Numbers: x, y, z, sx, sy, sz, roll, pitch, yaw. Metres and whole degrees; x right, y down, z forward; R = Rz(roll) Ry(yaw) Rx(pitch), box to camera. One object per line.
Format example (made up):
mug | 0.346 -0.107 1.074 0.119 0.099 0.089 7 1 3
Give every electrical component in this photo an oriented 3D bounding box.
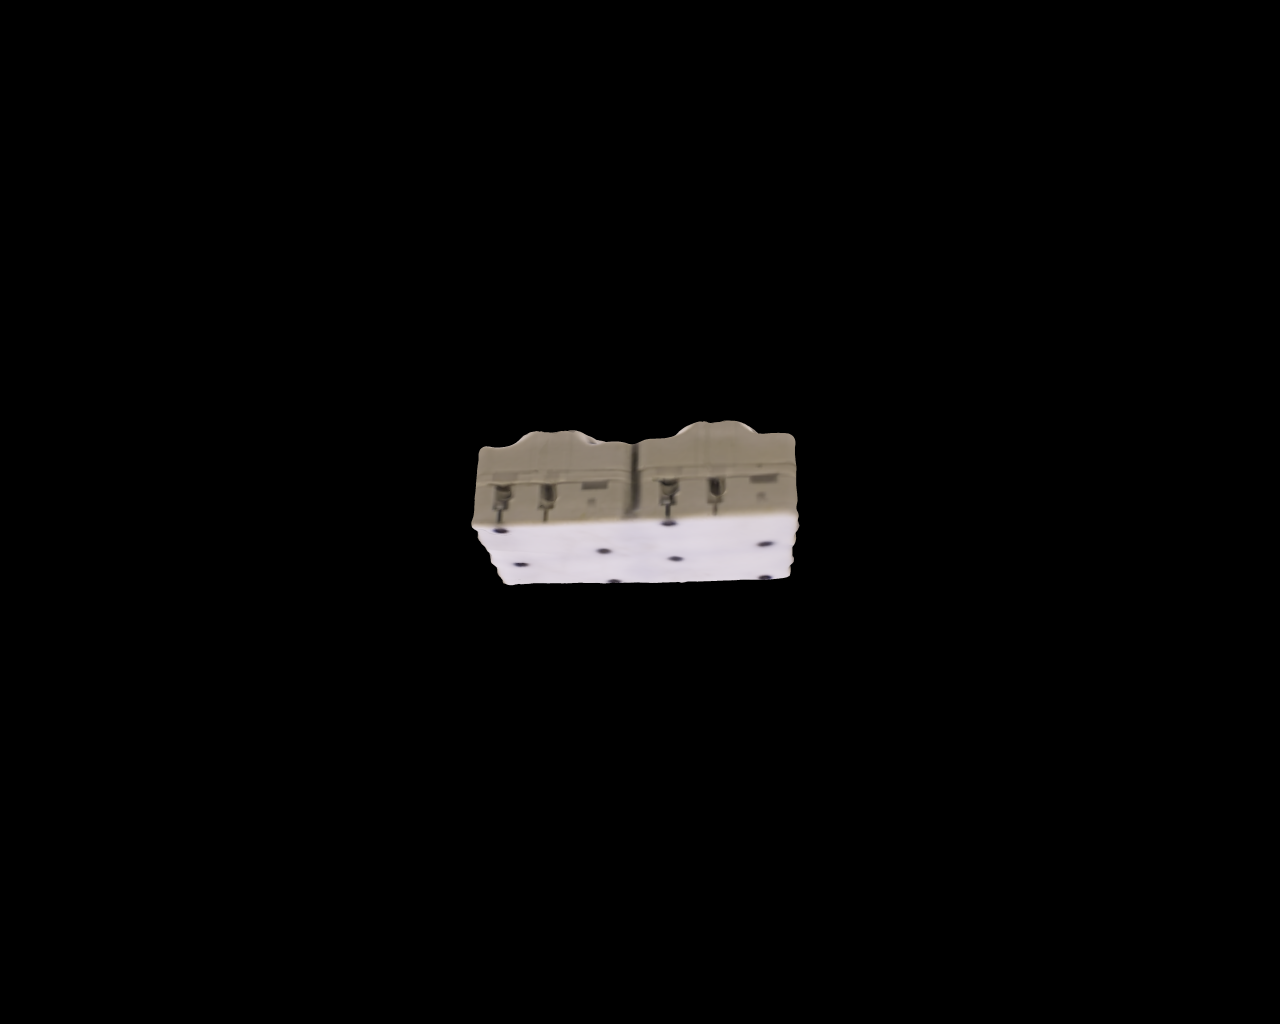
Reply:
electrical component | 0.001 -0.003 0.650 0.186 0.060 0.105 -2 -23 5
